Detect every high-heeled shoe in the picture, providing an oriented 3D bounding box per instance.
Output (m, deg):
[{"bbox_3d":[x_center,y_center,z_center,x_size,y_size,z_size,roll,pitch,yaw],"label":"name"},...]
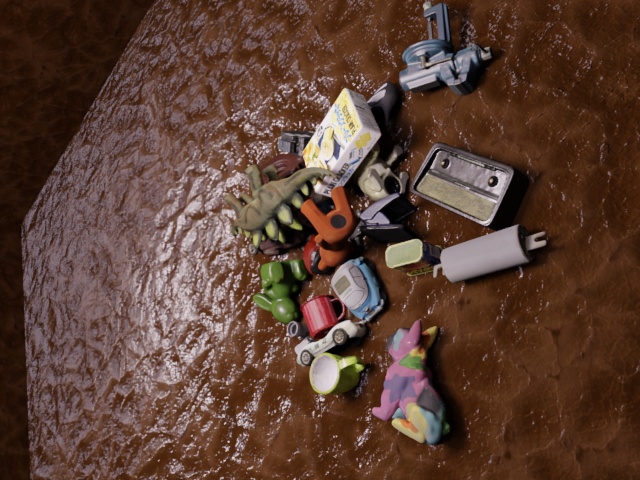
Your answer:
[{"bbox_3d":[0.104,-0.312,1.415,0.249,0.086,0.145,-23,54,37],"label":"high-heeled shoe"}]

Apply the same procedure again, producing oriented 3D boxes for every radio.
[{"bbox_3d":[0.312,-0.116,1.137,0.230,0.073,0.131,33,101,45],"label":"radio"}]

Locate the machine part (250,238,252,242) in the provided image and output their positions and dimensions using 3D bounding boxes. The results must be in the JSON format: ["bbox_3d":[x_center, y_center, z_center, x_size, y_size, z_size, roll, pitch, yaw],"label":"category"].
[{"bbox_3d":[-0.166,-0.045,1.604,0.084,0.039,0.138,-83,19,-69],"label":"machine part"}]

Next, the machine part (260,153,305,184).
[{"bbox_3d":[-0.114,-0.187,1.541,0.179,0.056,0.179,-21,33,14],"label":"machine part"}]

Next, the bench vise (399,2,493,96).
[{"bbox_3d":[0.284,-0.451,1.247,0.224,0.129,0.240,-14,74,43],"label":"bench vise"}]

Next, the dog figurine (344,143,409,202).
[{"bbox_3d":[0.116,-0.142,1.342,0.190,0.121,0.172,-25,56,54],"label":"dog figurine"}]

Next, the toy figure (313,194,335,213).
[{"bbox_3d":[0.008,-0.139,1.466,0.064,0.058,0.154,116,155,-72],"label":"toy figure"}]

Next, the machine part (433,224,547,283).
[{"bbox_3d":[0.331,0.029,1.068,0.243,0.079,0.079,-23,61,40],"label":"machine part"}]

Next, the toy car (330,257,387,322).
[{"bbox_3d":[0.079,0.113,1.276,0.109,0.103,0.162,-46,47,26],"label":"toy car"}]

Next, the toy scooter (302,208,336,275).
[{"bbox_3d":[-0.003,-0.004,1.416,0.135,0.075,0.183,29,99,51],"label":"toy scooter"}]

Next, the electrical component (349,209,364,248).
[{"bbox_3d":[0.098,-0.029,1.360,0.063,0.021,0.094,-39,53,29],"label":"electrical component"}]

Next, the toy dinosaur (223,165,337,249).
[{"bbox_3d":[-0.121,-0.097,1.384,0.471,0.105,0.198,-38,75,48],"label":"toy dinosaur"}]

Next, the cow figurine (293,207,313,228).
[{"bbox_3d":[-0.089,-0.091,1.515,0.168,0.098,0.068,26,101,48],"label":"cow figurine"}]

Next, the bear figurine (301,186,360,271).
[{"bbox_3d":[0.030,-0.018,1.285,0.120,0.195,0.132,-26,71,-13],"label":"bear figurine"}]

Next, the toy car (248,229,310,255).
[{"bbox_3d":[-0.117,0.011,1.513,0.202,0.089,0.053,-20,82,40],"label":"toy car"}]

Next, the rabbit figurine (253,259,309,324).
[{"bbox_3d":[-0.113,0.146,1.452,0.159,0.121,0.170,-16,81,45],"label":"rabbit figurine"}]

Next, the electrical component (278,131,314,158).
[{"bbox_3d":[-0.048,-0.269,1.505,0.115,0.134,0.058,26,119,49],"label":"electrical component"}]

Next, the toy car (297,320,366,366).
[{"bbox_3d":[0.026,0.254,1.300,0.202,0.073,0.056,-38,56,30],"label":"toy car"}]

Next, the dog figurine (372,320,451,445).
[{"bbox_3d":[0.202,0.279,1.095,0.192,0.108,0.219,16,86,47],"label":"dog figurine"}]

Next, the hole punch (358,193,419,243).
[{"bbox_3d":[0.158,-0.047,1.234,0.116,0.142,0.092,-5,74,30],"label":"hole punch"}]
